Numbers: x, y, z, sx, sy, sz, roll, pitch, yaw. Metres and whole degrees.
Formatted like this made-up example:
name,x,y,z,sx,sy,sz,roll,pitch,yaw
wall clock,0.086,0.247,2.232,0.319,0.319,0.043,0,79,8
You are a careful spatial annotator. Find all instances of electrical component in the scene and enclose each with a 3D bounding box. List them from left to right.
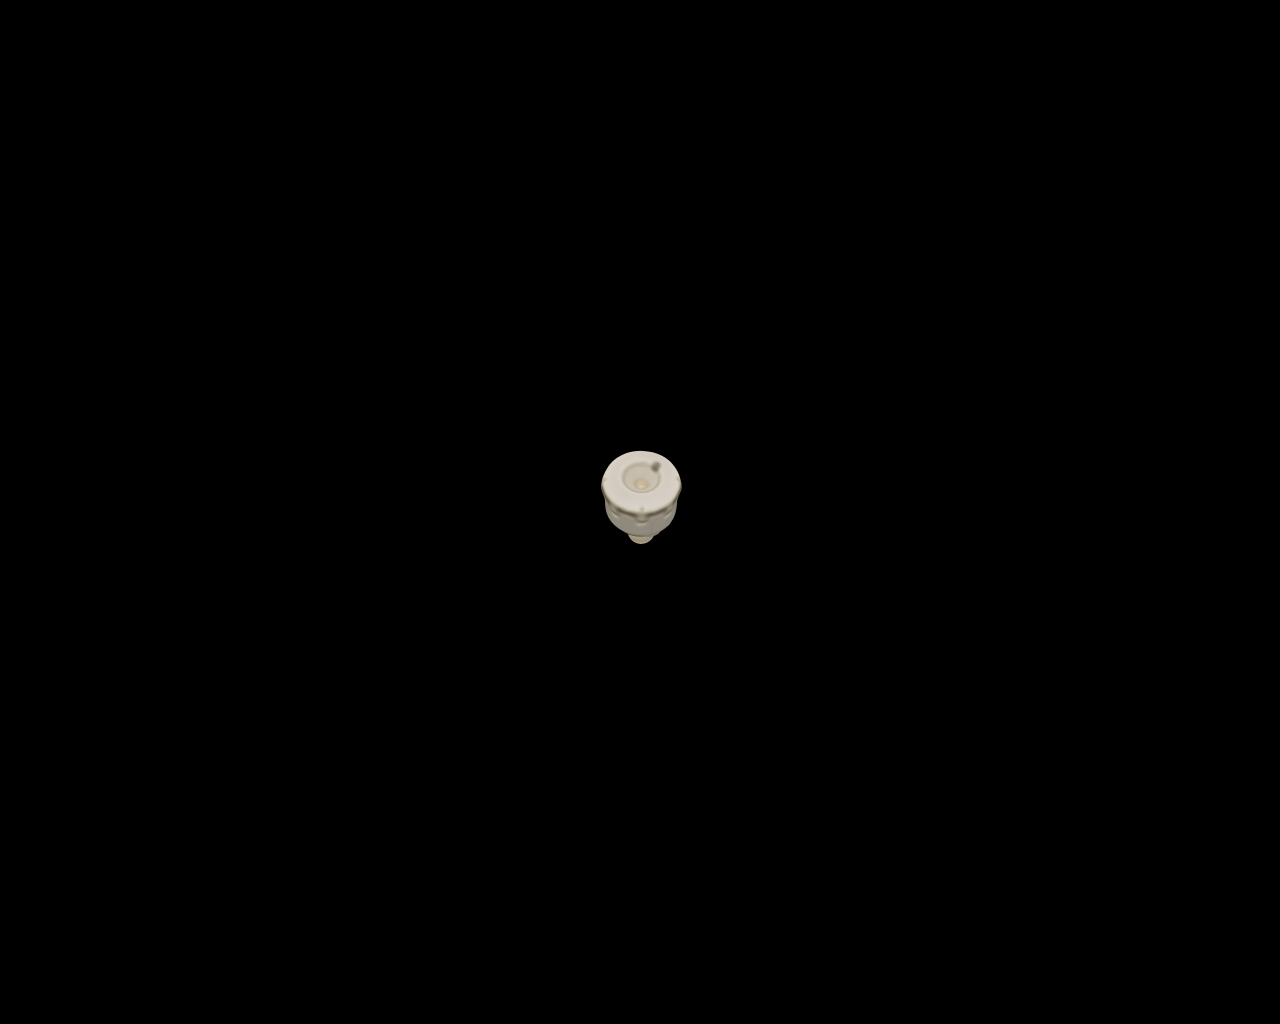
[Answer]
name,x,y,z,sx,sy,sz,roll,pitch,yaw
electrical component,0.001,-0.003,0.650,0.048,0.048,0.062,0,-36,0
